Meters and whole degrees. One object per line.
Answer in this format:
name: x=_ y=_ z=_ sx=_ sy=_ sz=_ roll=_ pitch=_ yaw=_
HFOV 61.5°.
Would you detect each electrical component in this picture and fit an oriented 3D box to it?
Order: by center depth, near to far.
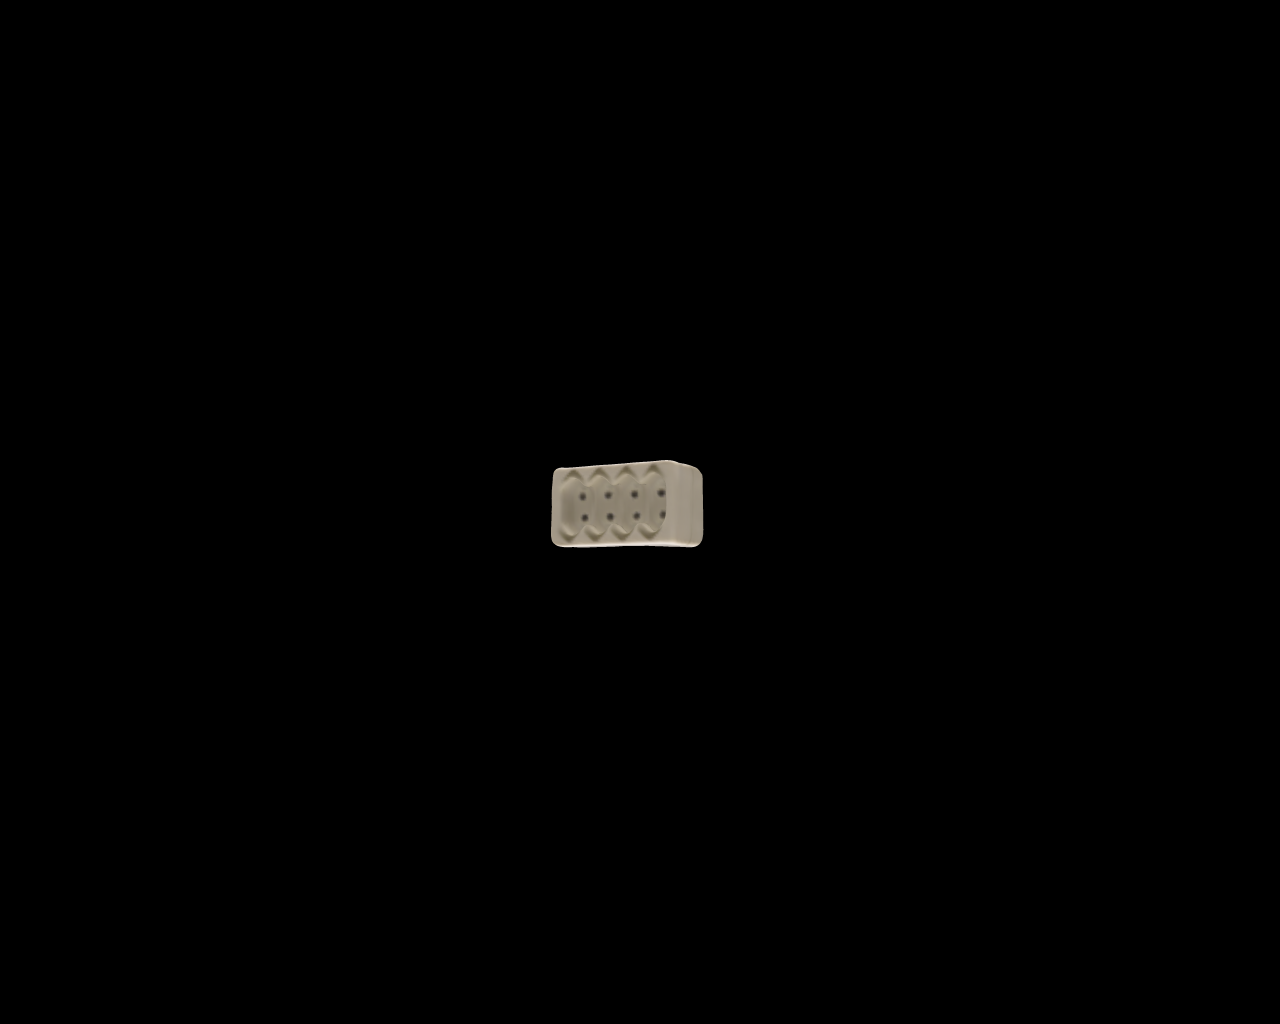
electrical component: x=0.001 y=-0.003 z=0.650 sx=0.083 sy=0.047 sz=0.076 roll=-2 pitch=-3 yaw=27
